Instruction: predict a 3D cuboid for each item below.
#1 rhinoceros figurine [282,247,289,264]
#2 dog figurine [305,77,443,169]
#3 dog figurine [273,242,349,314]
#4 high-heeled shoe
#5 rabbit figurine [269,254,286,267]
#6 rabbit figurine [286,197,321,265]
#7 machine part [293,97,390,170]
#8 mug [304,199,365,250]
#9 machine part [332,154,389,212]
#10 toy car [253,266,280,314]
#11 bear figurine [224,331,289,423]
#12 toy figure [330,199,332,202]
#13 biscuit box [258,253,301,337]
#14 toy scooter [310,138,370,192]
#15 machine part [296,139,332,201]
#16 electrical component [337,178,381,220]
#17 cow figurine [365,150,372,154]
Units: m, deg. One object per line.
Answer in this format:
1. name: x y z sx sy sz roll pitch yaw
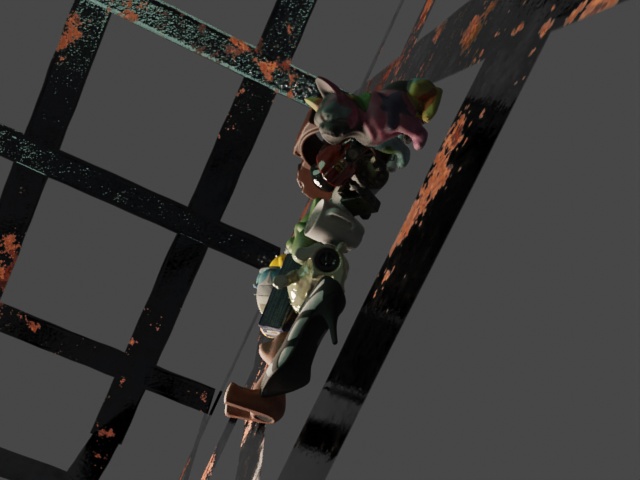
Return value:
1. rhinoceros figurine: -0.037 0.048 1.359 0.190 0.112 0.073 -36 31 60
2. dog figurine: 0.088 -0.233 0.943 0.191 0.219 0.108 -69 11 -19
3. dog figurine: -0.002 0.082 1.108 0.172 0.121 0.190 -33 -11 1
4. high-heeled shoe: -0.042 0.177 0.986 0.249 0.086 0.145 -42 39 27
5. rabbit figurine: -0.058 0.074 1.540 0.173 0.122 0.162 -30 24 54
6. rabbit figurine: -0.002 -0.004 1.172 0.159 0.121 0.170 -59 -2 20
7. machine part: 0.053 -0.213 1.194 0.201 0.201 0.087 127 163 -59
8. mug: 0.039 -0.029 1.069 0.109 0.107 0.081 -40 28 56
9. machine part: 0.083 -0.113 1.149 0.243 0.079 0.079 132 161 -67
10. toy car: -0.128 0.158 1.465 0.103 0.109 0.161 -45 -48 -58
11. bear figurine: -0.108 0.265 1.097 0.120 0.132 0.196 103 180 -58
12. toy figure: 0.028 -0.040 1.362 0.058 0.064 0.154 -12 -44 -46
13. biscuit box: -0.071 0.126 1.238 0.059 0.063 0.203 64 -142 -48
14. toy scooter: 0.054 -0.171 1.029 0.135 0.075 0.184 -35 17 26
15. machine part: 0.023 -0.178 1.437 0.056 0.179 0.179 -85 20 -62
16. electrical component: 0.075 -0.083 1.055 0.078 0.102 0.045 -15 46 46
17. cow figurine: 0.121 -0.228 1.305 0.167 0.068 0.098 120 165 -45
